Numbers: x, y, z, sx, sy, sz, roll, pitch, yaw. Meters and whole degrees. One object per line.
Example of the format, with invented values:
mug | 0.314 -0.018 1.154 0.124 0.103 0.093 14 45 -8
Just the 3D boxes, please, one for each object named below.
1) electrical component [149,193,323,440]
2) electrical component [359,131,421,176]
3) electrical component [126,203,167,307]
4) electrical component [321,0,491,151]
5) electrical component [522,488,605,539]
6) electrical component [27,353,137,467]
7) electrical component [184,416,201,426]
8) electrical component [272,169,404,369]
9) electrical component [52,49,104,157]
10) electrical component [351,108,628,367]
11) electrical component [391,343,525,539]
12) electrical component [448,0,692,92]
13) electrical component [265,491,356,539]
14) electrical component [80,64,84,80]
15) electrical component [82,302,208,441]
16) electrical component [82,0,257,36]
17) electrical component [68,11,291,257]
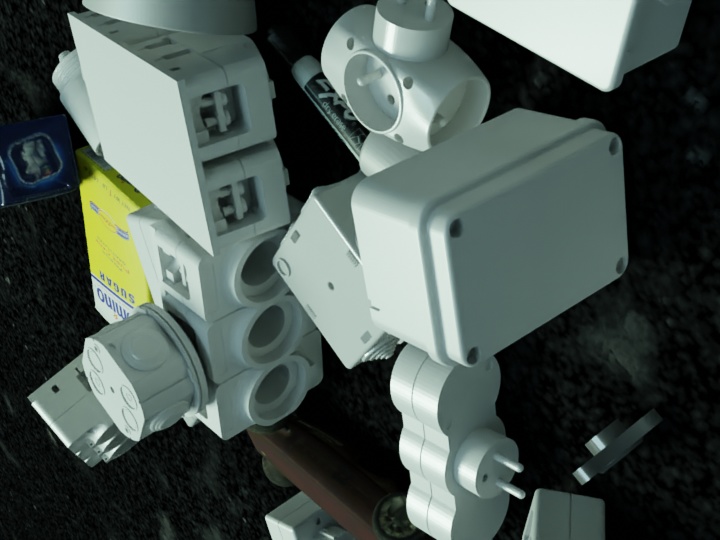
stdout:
electrical component | -0.076 0.028 0.712 0.062 0.089 0.150 32 137 38
electrical component | 0.035 -0.048 0.549 0.078 0.040 0.040 42 143 27
electrical component | -0.122 -0.018 0.768 0.061 0.062 0.096 13 124 49
electrical component | 0.023 -0.107 0.517 0.077 0.044 0.079 40 141 29
electrical component | 0.125 0.167 0.568 0.076 0.083 0.047 9 131 5
electrical component | -0.223 0.119 0.943 0.061 0.089 0.150 47 164 8
electrical component | -0.126 0.076 0.857 0.065 0.047 0.076 54 147 11
electrical component | 0.000 0.000 0.626 0.099 0.048 0.099 54 147 11
electrical component | -0.201 -0.130 0.807 0.081 0.043 0.043 55 147 9
electrical component | 0.060 -0.017 0.471 0.057 0.113 0.078 24 132 48
electrical component | 0.065 0.106 0.614 0.074 0.052 0.138 23 131 43
electrical component | 0.085 -0.130 0.409 0.100 0.048 0.099 38 141 31
electrical component | -0.025 0.213 0.824 0.077 0.047 0.065 9 121 51
electrical component | -0.169 -0.126 0.767 0.043 0.043 0.062 -8 108 56
electrical component | -0.139 0.066 0.694 0.080 0.051 0.080 34 139 36
electrical component | -0.107 -0.163 0.609 0.099 0.099 0.064 33 132 36
electrical component | -0.112 -0.098 0.668 0.186 0.060 0.105 36 141 50
